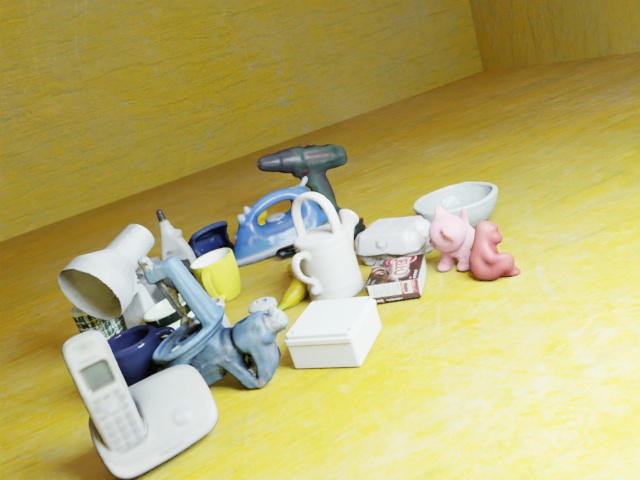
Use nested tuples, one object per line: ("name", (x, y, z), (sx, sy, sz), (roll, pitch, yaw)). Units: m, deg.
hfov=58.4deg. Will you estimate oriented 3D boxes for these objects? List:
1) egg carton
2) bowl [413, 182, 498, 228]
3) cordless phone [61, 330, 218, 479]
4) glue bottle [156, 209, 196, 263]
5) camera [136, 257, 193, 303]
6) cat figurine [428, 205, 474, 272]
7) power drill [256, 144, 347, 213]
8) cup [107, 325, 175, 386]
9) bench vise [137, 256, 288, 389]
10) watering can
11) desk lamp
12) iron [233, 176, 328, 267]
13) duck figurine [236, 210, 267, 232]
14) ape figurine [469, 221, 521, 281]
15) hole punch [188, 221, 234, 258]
("egg carton", (0.141, 0.003, 1.094), (0.149, 0.069, 0.107), (-4, 22, 36))
("bowl", (0.273, -0.054, 1.133), (0.167, 0.075, 0.167), (-16, 18, 5))
("cordless phone", (-0.220, 0.182, 0.703), (0.148, 0.185, 0.093), (-26, 20, -26))
("glue bottle", (-0.352, 0.008, 1.366), (0.078, 0.173, 0.037), (-17, 18, 2))
("camera", (-0.341, 0.087, 1.238), (0.137, 0.101, 0.143), (-21, 18, -12))
("cat figurine", (0.228, -0.011, 0.974), (0.067, 0.118, 0.128), (-2, 23, 39))
("power drill", (-0.027, -0.144, 1.463), (0.230, 0.209, 0.075), (-22, 19, -15))
("cup", (-0.267, 0.187, 0.880), (0.118, 0.095, 0.091), (-19, 18, -5))
("bench vise", (-0.156, 0.106, 0.812), (0.207, 0.220, 0.121), (-19, 18, -4))
("watering can", (0.007, 0.004, 1.010), (0.100, 0.194, 0.173), (-10, 19, 21))
("desk lamp", (-0.340, 0.092, 1.037), (0.117, 0.214, 0.204), (-7, 20, 29))
("iron", (-0.111, -0.047, 1.358), (0.259, 0.141, 0.118), (-24, 19, -21))
("duck figurine", (-0.175, -0.041, 1.492), (0.105, 0.086, 0.077), (-21, 18, -12))
("ape figurine", (0.269, 0.013, 0.906), (0.076, 0.092, 0.078), (-12, 18, 15))
("hole punch", (-0.285, 0.001, 1.460), (0.109, 0.091, 0.100), (-27, 20, -28))
